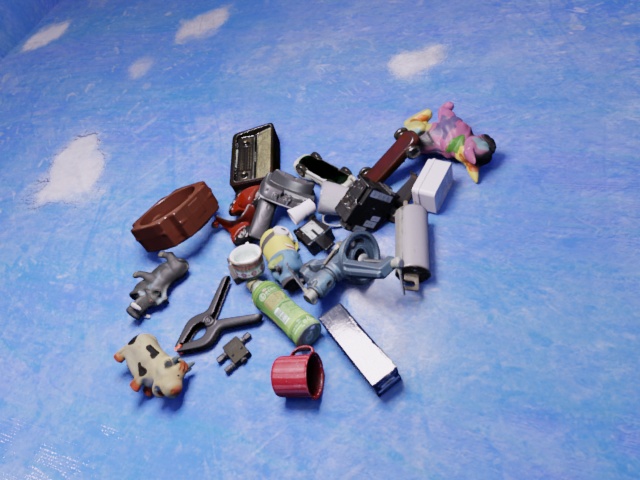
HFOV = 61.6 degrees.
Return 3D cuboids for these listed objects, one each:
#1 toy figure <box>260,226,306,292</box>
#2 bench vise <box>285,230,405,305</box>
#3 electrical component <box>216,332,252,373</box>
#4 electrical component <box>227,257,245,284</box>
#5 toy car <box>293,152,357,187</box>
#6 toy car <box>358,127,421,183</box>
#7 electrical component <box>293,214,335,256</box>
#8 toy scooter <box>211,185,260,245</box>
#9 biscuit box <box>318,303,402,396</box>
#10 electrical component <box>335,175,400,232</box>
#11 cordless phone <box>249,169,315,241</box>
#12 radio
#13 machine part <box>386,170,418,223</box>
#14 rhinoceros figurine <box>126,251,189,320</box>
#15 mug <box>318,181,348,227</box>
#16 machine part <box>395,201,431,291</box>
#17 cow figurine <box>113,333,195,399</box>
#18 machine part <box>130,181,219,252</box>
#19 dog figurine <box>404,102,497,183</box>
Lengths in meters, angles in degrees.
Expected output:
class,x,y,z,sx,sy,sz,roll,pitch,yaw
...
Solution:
class,x,y,z,sx,sy,sz,roll,pitch,yaw
toy figure,-0.091,0.043,1.279,0.089,0.082,0.180,-23,51,5
bench vise,0.071,0.058,1.158,0.223,0.128,0.241,-33,22,-35
electrical component,-0.182,0.247,1.188,0.094,0.021,0.063,-41,50,-14
electrical component,-0.189,0.062,1.323,0.078,0.045,0.102,-23,48,0
toy car,0.011,-0.176,1.432,0.073,0.056,0.202,-41,51,-21
toy car,0.174,-0.189,1.345,0.202,0.053,0.089,-48,48,25
electrical component,-0.003,-0.004,1.303,0.075,0.047,0.119,-42,51,-13
toy scooter,-0.214,-0.069,1.421,0.135,0.075,0.184,6,60,26
biscuit box,0.078,0.216,1.088,0.063,0.059,0.203,-36,50,-8
electrical component,0.104,-0.077,1.262,0.134,0.115,0.058,-55,43,21
cordless phone,-0.096,-0.074,1.367,0.146,0.089,0.184,20,78,-12
radio,-0.184,-0.223,1.530,0.131,0.073,0.230,-12,49,11
machine part,0.199,-0.105,1.310,0.084,0.039,0.139,27,77,44
rhinoceros figurine,-0.411,0.117,1.353,0.112,0.073,0.190,32,67,25
mug,0.050,-0.086,1.327,0.107,0.081,0.109,8,86,2
machine part,0.206,0.007,1.193,0.079,0.079,0.243,-7,52,16
cow figurine,-0.361,0.277,1.186,0.127,0.085,0.195,-50,51,-3
machine part,-0.379,-0.060,1.419,0.202,0.087,0.201,-8,33,38
dog figurine,0.319,-0.230,1.325,0.192,0.108,0.219,-21,51,3
